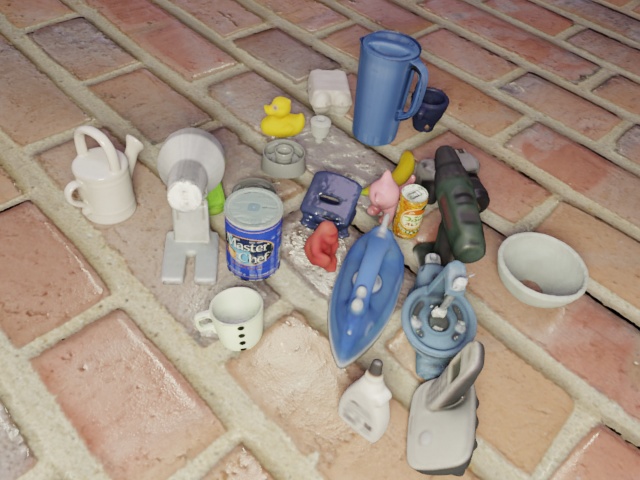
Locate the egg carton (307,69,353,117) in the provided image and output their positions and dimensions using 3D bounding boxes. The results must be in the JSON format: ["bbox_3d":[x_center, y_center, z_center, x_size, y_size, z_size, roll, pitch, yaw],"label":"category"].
[{"bbox_3d":[0.022,-0.374,1.442,0.107,0.069,0.150,-1,47,-8],"label":"egg carton"}]

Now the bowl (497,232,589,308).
[{"bbox_3d":[0.403,0.068,1.066,0.167,0.075,0.167,4,46,-4],"label":"bowl"}]

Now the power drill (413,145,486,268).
[{"bbox_3d":[0.230,-0.027,1.041,0.076,0.208,0.229,-2,47,-9],"label":"power drill"}]

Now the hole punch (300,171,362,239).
[{"bbox_3d":[0.023,-0.071,1.138,0.108,0.091,0.101,19,47,11],"label":"hole punch"}]

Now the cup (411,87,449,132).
[{"bbox_3d":[0.254,-0.302,1.386,0.091,0.095,0.118,22,48,14],"label":"cup"}]

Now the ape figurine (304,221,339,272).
[{"bbox_3d":[0.010,0.004,1.064,0.076,0.092,0.078,31,51,21],"label":"ape figurine"}]

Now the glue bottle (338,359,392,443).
[{"bbox_3d":[0.070,0.219,0.810,0.078,0.173,0.037,35,52,24],"label":"glue bottle"}]

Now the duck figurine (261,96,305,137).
[{"bbox_3d":[-0.086,-0.295,1.341,0.104,0.086,0.077,-3,47,-10],"label":"duck figurine"}]

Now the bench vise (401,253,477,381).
[{"bbox_3d":[0.181,0.089,0.916,0.121,0.220,0.207,-7,48,-13],"label":"bench vise"}]

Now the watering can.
[{"bbox_3d":[-0.405,-0.135,1.072,0.101,0.194,0.173,11,46,4],"label":"watering can"}]

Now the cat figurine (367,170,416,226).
[{"bbox_3d":[0.144,-0.093,1.156,0.128,0.118,0.067,-24,54,-27],"label":"cat figurine"}]

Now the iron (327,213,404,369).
[{"bbox_3d":[0.078,0.077,0.968,0.118,0.141,0.258,16,47,8],"label":"iron"}]

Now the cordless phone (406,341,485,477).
[{"bbox_3d":[0.184,0.235,0.801,0.094,0.185,0.147,10,46,3],"label":"cordless phone"}]

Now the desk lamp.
[{"bbox_3d":[-0.227,-0.062,1.011,0.118,0.213,0.203,-1,47,-8],"label":"desk lamp"}]

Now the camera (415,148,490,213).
[{"bbox_3d":[0.290,-0.120,1.213,0.143,0.101,0.136,-9,48,-16],"label":"camera"}]
